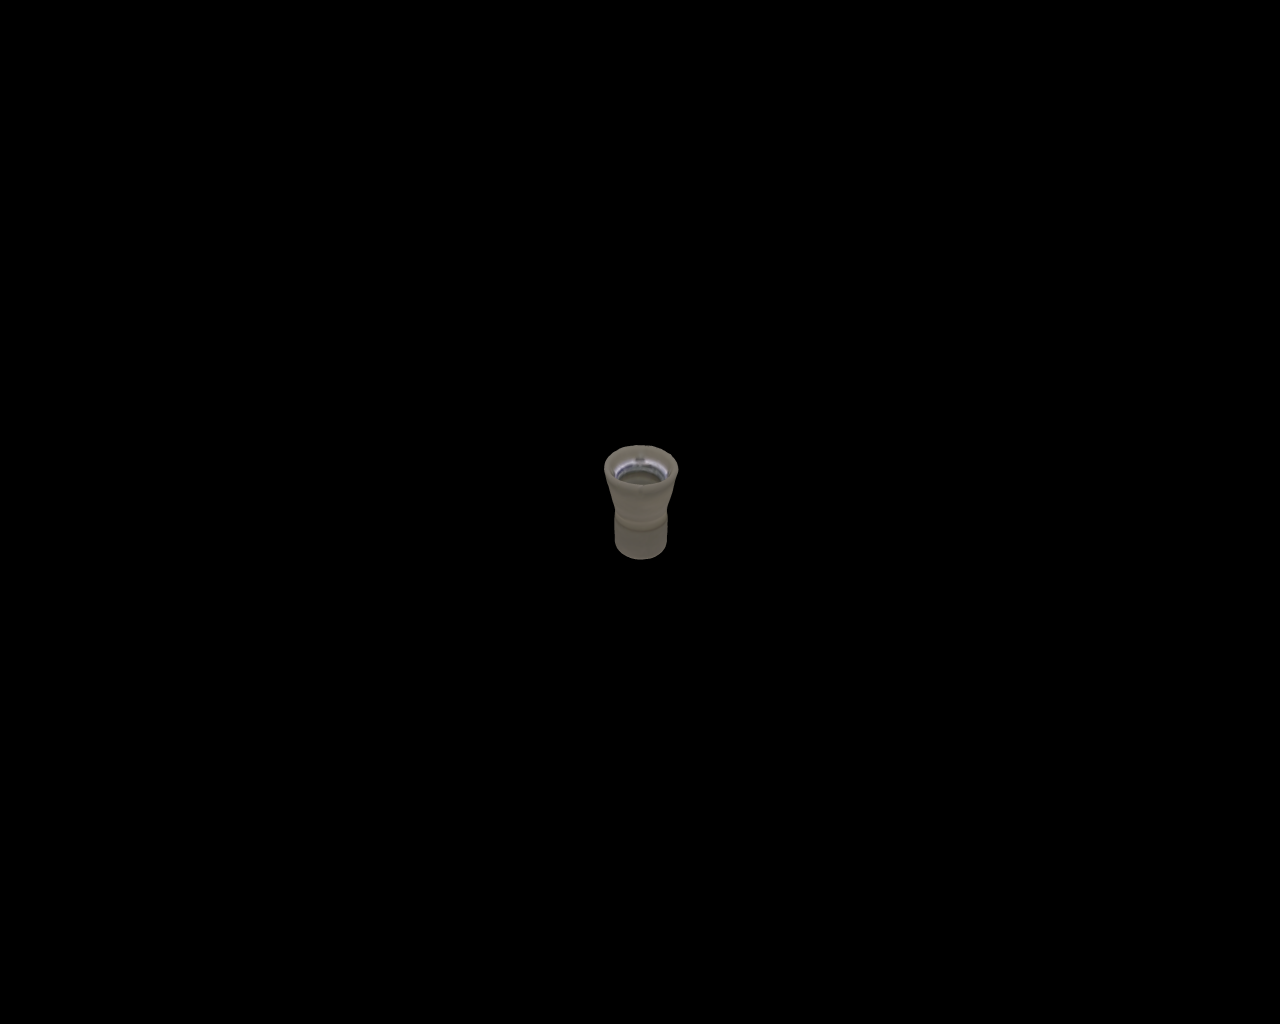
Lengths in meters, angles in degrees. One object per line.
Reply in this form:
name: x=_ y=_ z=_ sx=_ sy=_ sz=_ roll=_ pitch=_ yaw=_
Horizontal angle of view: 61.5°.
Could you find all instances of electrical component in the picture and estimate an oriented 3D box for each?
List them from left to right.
electrical component: x=0.001 y=-0.003 z=0.650 sx=0.044 sy=0.065 sz=0.044 roll=0 pitch=38 yaw=0
